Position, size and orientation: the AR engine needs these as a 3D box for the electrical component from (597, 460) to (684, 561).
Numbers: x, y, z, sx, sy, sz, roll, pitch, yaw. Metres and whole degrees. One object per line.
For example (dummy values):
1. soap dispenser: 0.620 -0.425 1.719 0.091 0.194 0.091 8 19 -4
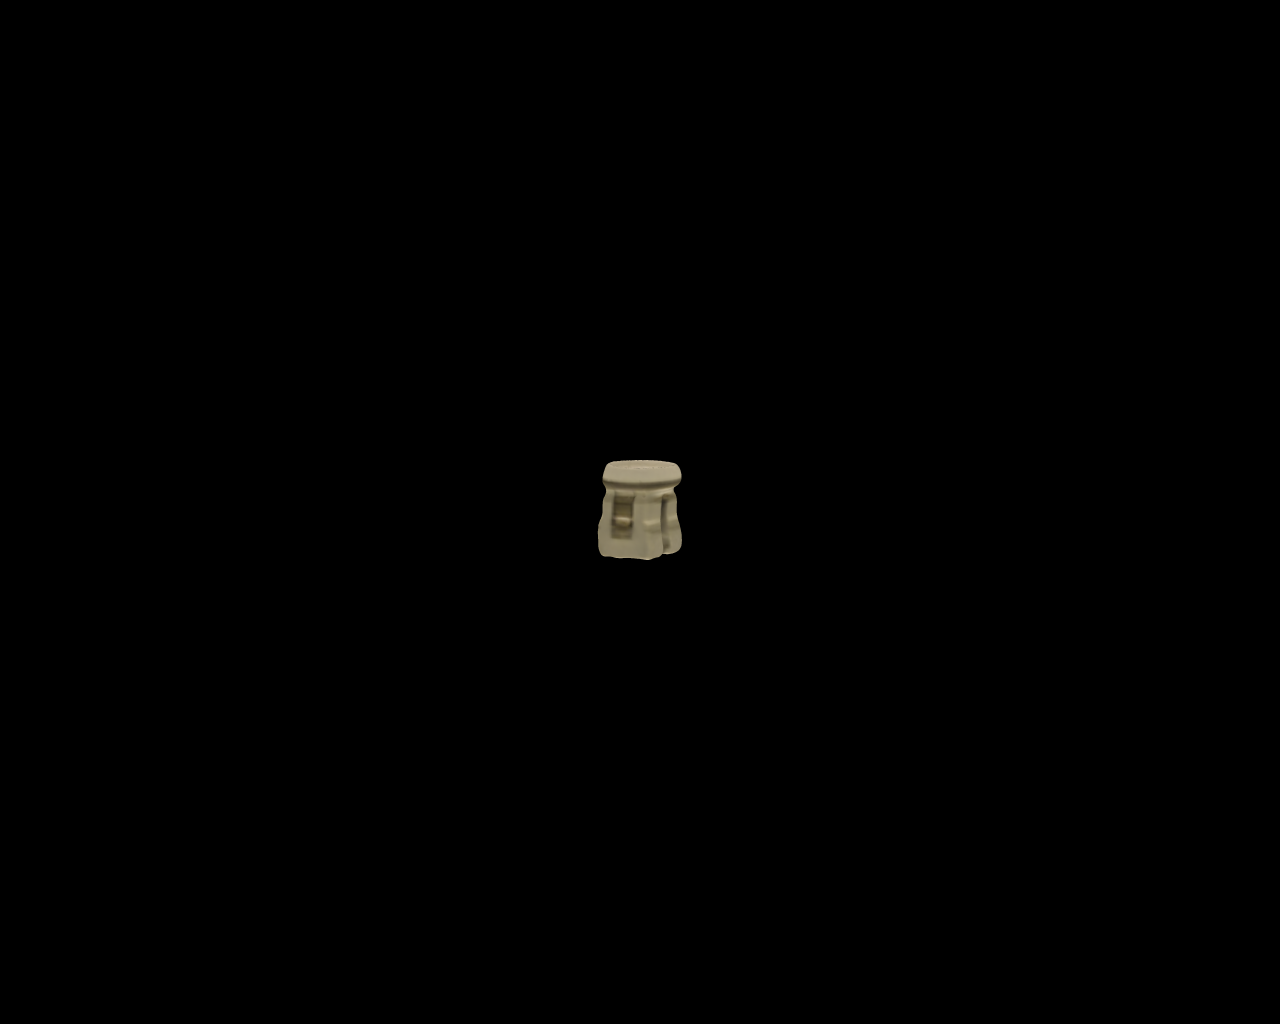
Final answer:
1. electrical component: 0.001 -0.003 0.650 0.048 0.055 0.066 4 8 28
